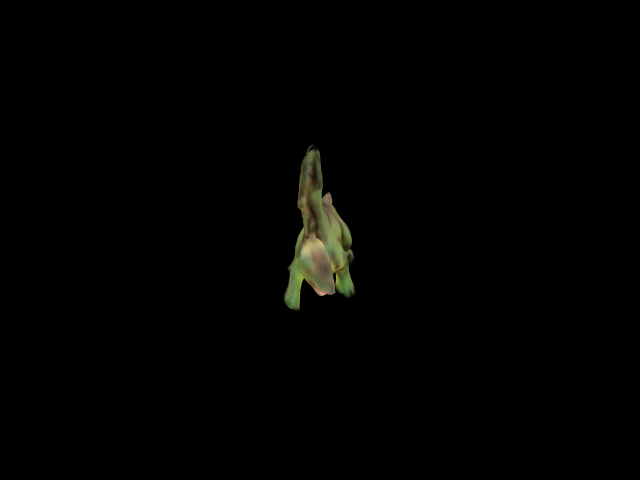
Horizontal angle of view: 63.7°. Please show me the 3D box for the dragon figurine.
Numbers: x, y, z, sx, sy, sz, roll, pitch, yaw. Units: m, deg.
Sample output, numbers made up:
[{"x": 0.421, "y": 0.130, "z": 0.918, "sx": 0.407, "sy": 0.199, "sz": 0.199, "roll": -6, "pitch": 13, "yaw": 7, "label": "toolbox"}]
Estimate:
[{"x": 0.003, "y": -0.043, "z": 0.850, "sx": 0.122, "sy": 0.237, "sz": 0.420, "roll": 0, "pitch": 39, "yaw": 0, "label": "dragon figurine"}]
